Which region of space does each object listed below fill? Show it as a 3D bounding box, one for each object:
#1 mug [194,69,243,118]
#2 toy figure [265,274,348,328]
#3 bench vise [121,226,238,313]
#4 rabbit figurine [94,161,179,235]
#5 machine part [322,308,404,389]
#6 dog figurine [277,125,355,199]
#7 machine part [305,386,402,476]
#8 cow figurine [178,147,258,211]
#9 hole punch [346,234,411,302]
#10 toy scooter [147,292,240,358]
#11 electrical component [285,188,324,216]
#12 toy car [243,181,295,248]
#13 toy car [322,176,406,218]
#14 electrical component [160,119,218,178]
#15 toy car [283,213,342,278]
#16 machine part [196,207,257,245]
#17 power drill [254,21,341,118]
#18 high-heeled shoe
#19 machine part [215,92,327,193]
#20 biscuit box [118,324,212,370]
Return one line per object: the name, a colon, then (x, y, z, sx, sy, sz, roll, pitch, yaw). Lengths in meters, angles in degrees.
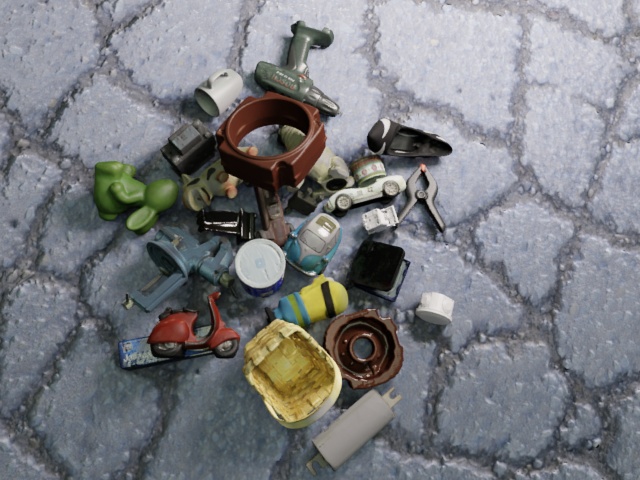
mug: (-0.237, -0.365, 1.279, 0.081, 0.109, 0.107, 33, 63, 15)
toy figure: (-0.026, 0.148, 1.169, 0.180, 0.082, 0.089, -23, 63, -12)
bench vise: (-0.304, 0.075, 1.139, 0.224, 0.128, 0.240, 37, 58, 13)
rabbit figurine: (-0.402, -0.094, 1.184, 0.170, 0.121, 0.159, 5, 82, 0)
machine part: (0.093, 0.236, 1.170, 0.179, 0.056, 0.179, 1, 76, -5)
dog figurine: (-0.010, -0.207, 1.264, 0.172, 0.121, 0.190, 15, 53, -34)
machine part: (0.070, 0.392, 1.117, 0.243, 0.079, 0.079, -37, 81, -11)
cow figurine: (-0.235, -0.139, 1.219, 0.127, 0.085, 0.195, 15, 52, 44)
hole punch: (0.136, 0.069, 1.211, 0.116, 0.092, 0.142, 16, 76, 31)
toy scooter: (-0.253, 0.171, 1.088, 0.184, 0.075, 0.135, 1, 74, -7)
electrical component: (-0.038, -0.083, 1.239, 0.063, 0.094, 0.021, 29, 41, -29)
toy car: (-0.112, -0.080, 1.203, 0.089, 0.053, 0.202, -14, 96, -32)
toy car: (0.102, -0.101, 1.248, 0.202, 0.073, 0.056, -16, 81, -9)
electrical component: (-0.295, -0.205, 1.215, 0.058, 0.134, 0.115, 43, 79, 8)
toy car: (-0.002, -0.004, 1.182, 0.109, 0.103, 0.162, 38, 54, 4)
machine part: (-0.209, -0.036, 1.210, 0.139, 0.039, 0.084, 9, 79, -27)
power drill: (-0.032, -0.421, 1.325, 0.232, 0.086, 0.207, 19, 83, 3)
high-heeled shoe: (0.208, -0.218, 1.227, 0.145, 0.249, 0.086, 25, 113, 22)
machine part: (-0.103, -0.213, 1.143, 0.201, 0.087, 0.201, 24, 63, 18)
biscuit box: (-0.318, 0.227, 1.138, 0.203, 0.062, 0.059, -10, 76, -7)
